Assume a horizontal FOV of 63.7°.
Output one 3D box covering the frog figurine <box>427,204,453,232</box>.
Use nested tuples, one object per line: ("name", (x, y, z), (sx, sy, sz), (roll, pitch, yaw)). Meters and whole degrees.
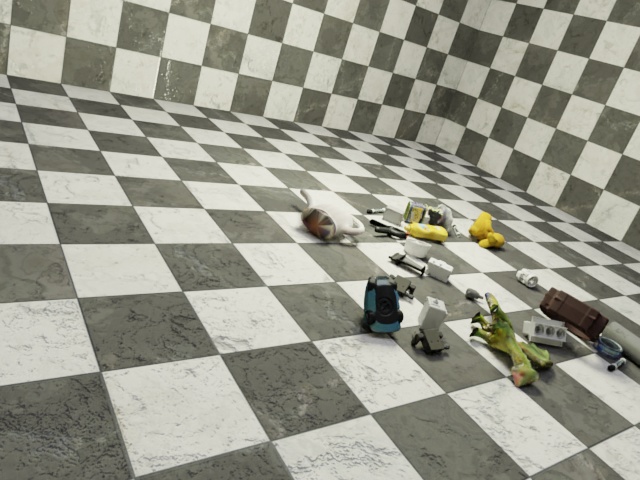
("frog figurine", (0.579, -0.096, 2.397), (0.159, 0.121, 0.140), (10, 55, -42))

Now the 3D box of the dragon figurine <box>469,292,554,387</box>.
("dragon figurine", (0.588, 0.300, 1.554), (0.243, 0.120, 0.416), (39, 27, 6))

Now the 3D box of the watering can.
("watering can", (0.006, -0.100, 1.981), (0.351, 0.102, 0.226), (31, 26, 25))
